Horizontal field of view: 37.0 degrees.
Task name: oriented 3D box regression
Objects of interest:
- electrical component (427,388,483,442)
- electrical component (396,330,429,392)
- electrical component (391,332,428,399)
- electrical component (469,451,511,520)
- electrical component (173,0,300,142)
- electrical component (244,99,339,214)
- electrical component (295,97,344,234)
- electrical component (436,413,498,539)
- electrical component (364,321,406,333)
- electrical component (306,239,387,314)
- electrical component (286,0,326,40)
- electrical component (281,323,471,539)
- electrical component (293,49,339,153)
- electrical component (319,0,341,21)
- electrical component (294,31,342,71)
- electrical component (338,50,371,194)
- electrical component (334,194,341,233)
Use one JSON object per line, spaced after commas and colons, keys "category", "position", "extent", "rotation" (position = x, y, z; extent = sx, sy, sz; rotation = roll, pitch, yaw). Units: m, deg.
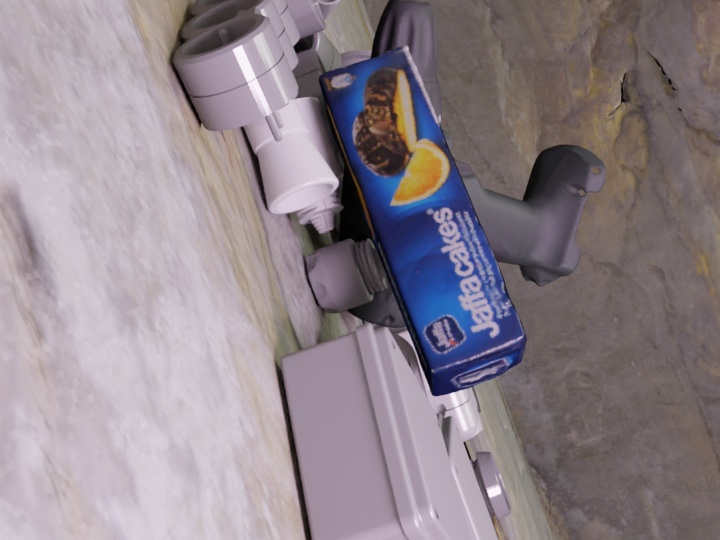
{"category": "electrical component", "position": [0.071, 0.117, 0.928], "extent": [0.095, 0.054, 0.059], "rotation": [-55, 125, -81]}
{"category": "electrical component", "position": [0.048, 0.067, 0.806], "extent": [0.066, 0.077, 0.047], "rotation": [26, 45, -79]}
{"category": "electrical component", "position": [0.011, 0.070, 0.621], "extent": [0.047, 0.055, 0.055], "rotation": [68, 7, -49]}
{"category": "electrical component", "position": [0.088, 0.181, 0.875], "extent": [0.078, 0.057, 0.058], "rotation": [58, 14, -59]}
{"category": "electrical component", "position": [-0.057, -0.104, 0.577], "extent": [0.138, 0.052, 0.073], "rotation": [-94, 163, -61]}
{"category": "electrical component", "position": [-0.045, -0.071, 0.632], "extent": [0.044, 0.044, 0.065], "rotation": [36, 31, -77]}
{"category": "electrical component", "position": [-0.034, -0.062, 0.674], "extent": [0.043, 0.043, 0.081], "rotation": [13, 58, -81]}
{"category": "electrical component", "position": [0.045, 0.153, 0.640], "extent": [0.108, 0.056, 0.108], "rotation": [-48, 118, -82]}
{"category": "electrical component", "position": [0.036, 0.041, 0.872], "extent": [0.059, 0.054, 0.095], "rotation": [-92, 161, -67]}
{"category": "electrical component", "position": [0.000, 0.000, 0.684], "extent": [0.043, 0.062, 0.043], "rotation": [-19, 90, -83]}
{"category": "electrical component", "position": [-0.067, -0.196, 0.711], "extent": [0.054, 0.059, 0.095], "rotation": [42, 30, -75]}
{"category": "electrical component", "position": [0.011, 0.100, 0.524], "extent": [0.108, 0.056, 0.108], "rotation": [61, 12, -52]}
{"category": "electrical component", "position": [-0.035, -0.098, 0.739], "extent": [0.065, 0.047, 0.076], "rotation": [55, 17, -64]}
{"category": "electrical component", "position": [-0.051, -0.210, 0.874], "extent": [0.077, 0.043, 0.079], "rotation": [-10, -121, 63]}
{"category": "electrical component", "position": [-0.046, -0.155, 0.786], "extent": [0.047, 0.055, 0.055], "rotation": [44, 27, -66]}
{"category": "electrical component", "position": [-0.001, -0.116, 0.822], "extent": [0.060, 0.108, 0.108], "rotation": [43, 28, -61]}
{"category": "electrical component", "position": [0.019, -0.047, 0.913], "extent": [0.150, 0.062, 0.089], "rotation": [51, 21, -62]}
